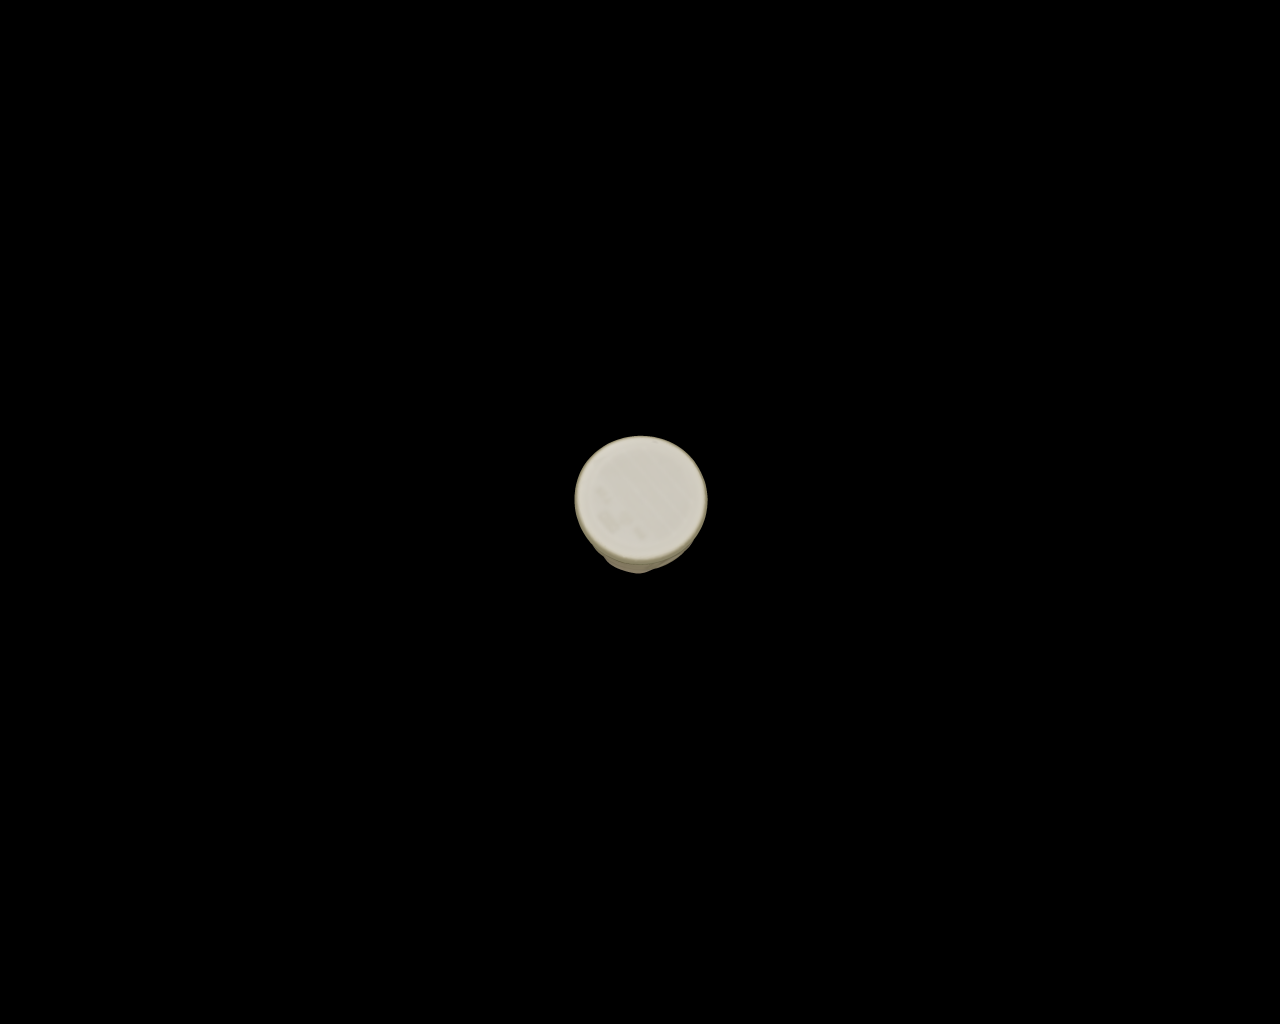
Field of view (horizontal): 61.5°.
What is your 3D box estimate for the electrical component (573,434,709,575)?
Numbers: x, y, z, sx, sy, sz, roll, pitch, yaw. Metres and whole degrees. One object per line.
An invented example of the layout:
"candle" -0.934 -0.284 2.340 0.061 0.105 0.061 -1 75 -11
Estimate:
"electrical component" 0.001 -0.003 0.650 0.080 0.080 0.051 0 -15 0
